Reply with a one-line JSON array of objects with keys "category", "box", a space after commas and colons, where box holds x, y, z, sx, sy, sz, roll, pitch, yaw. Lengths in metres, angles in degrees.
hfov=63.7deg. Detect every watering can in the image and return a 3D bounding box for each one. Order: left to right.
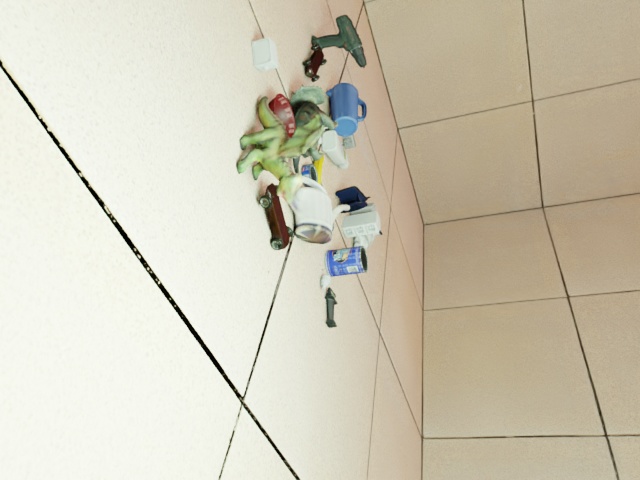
[{"category": "watering can", "box": [0.005, -0.088, 1.748, 0.344, 0.103, 0.229, 24, 55, -46]}]

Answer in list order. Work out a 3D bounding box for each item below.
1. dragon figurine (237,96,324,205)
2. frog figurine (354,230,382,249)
[{"category": "dragon figurine", "box": [-0.093, -0.275, 1.409, 0.120, 0.242, 0.419, 48, 39, -51]}, {"category": "frog figurine", "box": [0.193, -0.014, 2.352, 0.161, 0.124, 0.134, -48, 148, -20]}]
